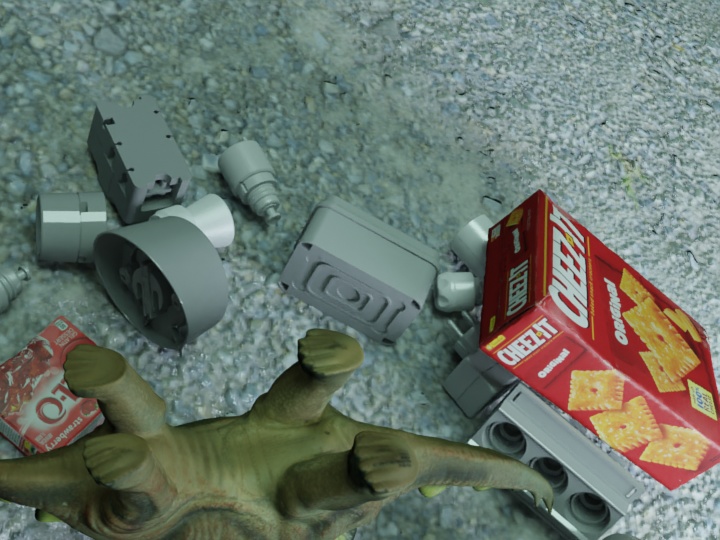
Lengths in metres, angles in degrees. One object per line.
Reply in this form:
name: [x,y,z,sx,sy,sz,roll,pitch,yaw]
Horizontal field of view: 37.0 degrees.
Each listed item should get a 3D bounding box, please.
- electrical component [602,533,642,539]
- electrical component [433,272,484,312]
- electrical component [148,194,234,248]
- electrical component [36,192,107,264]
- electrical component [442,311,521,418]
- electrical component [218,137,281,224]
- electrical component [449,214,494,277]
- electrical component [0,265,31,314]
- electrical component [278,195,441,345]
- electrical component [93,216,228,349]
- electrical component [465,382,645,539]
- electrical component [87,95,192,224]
electrical component: [0.206,0.239,0.799,0.051,0.080,0.080,14,51,-22]
electrical component: [0.096,0.019,0.929,0.061,0.035,0.035,-1,55,-6]
electrical component: [-0.135,-0.032,0.857,0.055,0.045,0.045,-22,68,-35]
electrical component: [-0.219,-0.032,0.812,0.047,0.055,0.055,0,57,-21]
electrical component: [0.104,0.067,0.896,0.083,0.047,0.075,-28,71,-37]
electrical component: [-0.090,-0.074,0.912,0.040,0.040,0.078,-16,65,-33]
electrical component: [0.122,-0.006,0.961,0.043,0.043,0.081,-30,73,-38]
electrical component: [-0.268,0.020,0.759,0.040,0.040,0.078,45,50,10]
electrical component: [0.000,0.000,0.876,0.113,0.078,0.057,29,52,-4]
electrical component: [-0.146,0.009,0.787,0.064,0.099,0.099,-27,71,-44]
electrical component: [0.152,0.149,0.844,0.121,0.078,0.063,40,30,6]
electrical component: [-0.180,-0.087,0.869,0.050,0.055,0.089,-14,63,-32]
